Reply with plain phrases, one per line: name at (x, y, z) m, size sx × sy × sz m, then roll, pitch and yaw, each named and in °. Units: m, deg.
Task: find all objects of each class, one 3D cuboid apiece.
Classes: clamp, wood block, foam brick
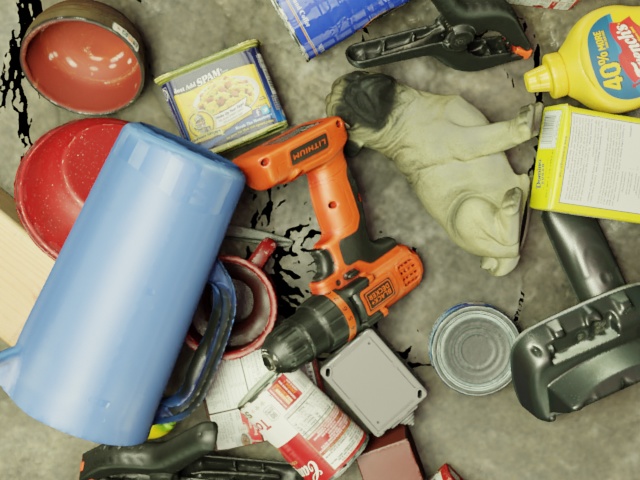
clamp at (0.117, -0.193, 0.932) m, size 0.171 × 0.120 × 0.039 m, roll -2°, pitch 59°, yaw -23°
wood block at (-0.286, 0.025, 0.979) m, size 0.206 × 0.090 × 0.091 m, roll 40°, pitch 92°, yaw 1°
foam brick at (0.064, 0.204, 0.972) m, size 0.051 × 0.078 × 0.053 m, roll -19°, pitch 92°, yaw 4°
clamp at (-0.127, 0.206, 0.971) m, size 0.210 × 0.164 × 0.036 m, roll -14°, pitch 59°, yaw 32°

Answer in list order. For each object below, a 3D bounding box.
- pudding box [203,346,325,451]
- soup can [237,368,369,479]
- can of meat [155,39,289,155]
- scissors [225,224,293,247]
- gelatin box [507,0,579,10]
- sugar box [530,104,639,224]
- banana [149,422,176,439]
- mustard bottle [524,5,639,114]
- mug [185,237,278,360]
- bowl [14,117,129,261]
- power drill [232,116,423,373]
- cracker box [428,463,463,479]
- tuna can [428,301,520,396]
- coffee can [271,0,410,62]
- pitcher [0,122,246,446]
pudding box at (-0.053, 0.141, 0.996) m, size 0.113 × 0.039 × 0.090 m, roll -14°, pitch 92°, yaw 1°
soup can at (-0.015, 0.161, 0.942) m, size 0.068 × 0.068 × 0.102 m, roll -43°, pitch 92°, yaw 3°
can of meat at (-0.088, -0.126, 0.979) m, size 0.102 × 0.057 × 0.084 m, roll -22°, pitch 93°, yaw 4°
scissors at (-0.135, 0.001, 1.007) m, size 0.202 × 0.016 × 0.096 m, roll 25°, pitch 95°, yaw 2°
gelatin box at (0.190, -0.231, 0.952) m, size 0.089 × 0.073 × 0.030 m, roll 7°, pitch 91°, yaw 3°
sugar box at (0.279, -0.061, 0.945) m, size 0.176 × 0.048 × 0.093 m, roll 8°, pitch 93°, yaw -18°
banana at (-0.214, 0.148, 0.992) m, size 0.198 × 0.069 × 0.037 m, roll 13°, pitch 57°, yaw 15°
mustard bottle at (0.279, -0.166, 0.958) m, size 0.191 × 0.058 × 0.096 m, roll -14°, pitch 89°, yaw 4°
mug at (-0.076, 0.048, 0.972) m, size 0.093 × 0.081 × 0.117 m, roll 31°, pitch 94°, yaw 1°
bowl at (-0.186, -0.050, 0.948) m, size 0.162 × 0.055 × 0.162 m, roll 8°, pitch 64°, yaw -17°
power drill at (-0.006, 0.001, 0.926) m, size 0.184 × 0.057 × 0.187 m, roll -33°, pitch 109°, yaw -34°
cracker box at (0.136, 0.337, 0.978) m, size 0.213 × 0.072 × 0.164 m, roll 44°, pitch 95°, yaw 0°
tuna can at (0.144, 0.100, 0.986) m, size 0.086 × 0.033 × 0.086 m, roll 0°, pitch 92°, yaw 3°
coffee can at (0.023, -0.237, 0.946) m, size 0.140 × 0.103 × 0.103 m, roll -30°, pitch 90°, yaw 4°
pitcher at (-0.146, 0.036, 0.870) m, size 0.145 × 0.149 × 0.243 m, roll 26°, pitch 96°, yaw 13°
